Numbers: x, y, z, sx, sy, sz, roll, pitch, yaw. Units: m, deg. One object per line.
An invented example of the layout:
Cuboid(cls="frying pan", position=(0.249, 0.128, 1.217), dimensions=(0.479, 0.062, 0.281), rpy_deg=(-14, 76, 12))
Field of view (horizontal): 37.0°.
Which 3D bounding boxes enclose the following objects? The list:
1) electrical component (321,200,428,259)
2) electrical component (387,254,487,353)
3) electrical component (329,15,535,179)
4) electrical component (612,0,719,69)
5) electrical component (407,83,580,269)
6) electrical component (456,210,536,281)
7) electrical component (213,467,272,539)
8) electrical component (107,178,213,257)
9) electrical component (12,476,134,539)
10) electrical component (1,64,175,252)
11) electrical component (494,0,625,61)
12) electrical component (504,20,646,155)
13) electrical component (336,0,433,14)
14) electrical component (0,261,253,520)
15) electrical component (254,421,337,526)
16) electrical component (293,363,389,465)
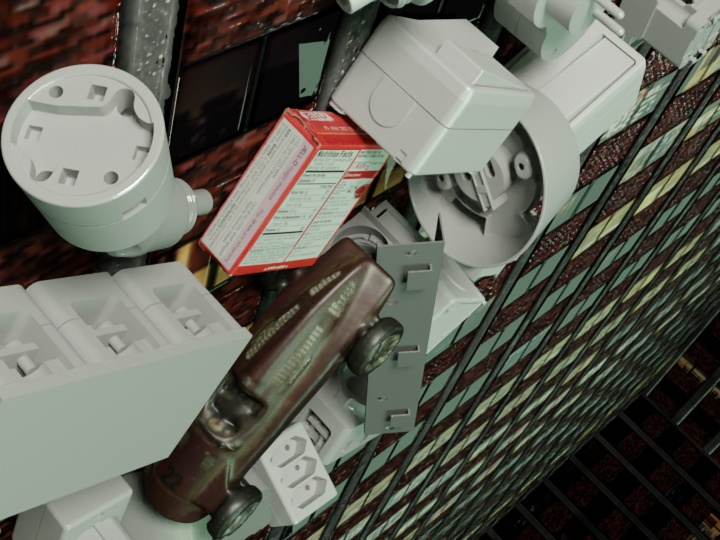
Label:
Cuboid(cls="electrical component", position=(0.000, 0.000, 0.678), dimensions=(0.081, 0.042, 0.063), rpy_deg=(-39, 163, -14))
Cuboid(cls="electrical component", position=(0.031, 0.030, 0.784), dimensions=(0.096, 0.061, 0.062), rpy_deg=(-45, 160, 20))
Cuboid(cls="electrical component", position=(0.043, -0.090, 0.548), dimensions=(0.061, 0.061, 0.096), rpy_deg=(-54, 159, 25))
Cuboid(cls="electrical component", position=(0.208, -0.172, 0.715), dimensions=(0.042, 0.064, 0.081), rpy_deg=(-35, 159, -23))
Cuboid(cls="electrical component", position=(0.076, -0.059, 0.627), dimensions=(0.064, 0.099, 0.099), rpy_deg=(-36, 160, -41))
Cuboid(cls="electrical component", position=(0.098, -0.030, 0.816), dimensions=(0.063, 0.042, 0.081), rpy_deg=(-54, 160, 21))
Cuboid(cls="electrical component", position=(-0.102, 0.166, 0.788), dimensions=(0.050, 0.055, 0.089), rpy_deg=(-37, 159, -21))
Cuboid(cls="electrical component", position=(-0.086, -0.026, 0.459), dimensions=(0.061, 0.035, 0.035), rpy_deg=(-18, 148, -57))
Cuboid(cls="electrical component", position=(-0.156, 0.155, 0.622), dimensions=(0.047, 0.076, 0.065), rpy_deg=(-26, 154, -43))
Cuboid(cls="electrical component", position=(-0.095, -0.038, 0.387), dimensions=(0.055, 0.055, 0.047), rpy_deg=(-40, 164, -15))
Cuboid(cls="electrical component", position=(0.106, -0.145, 0.544), dimensions=(0.052, 0.073, 0.138), rpy_deg=(-45, 161, 0))
Cuboid(cls="electrical component", position=(0.133, -0.118, 0.675), dimensions=(0.096, 0.061, 0.061), rpy_deg=(-41, 161, -10))
Cuboid(cls="electrical component", position=(0.017, -0.129, 0.445), dimensions=(0.062, 0.048, 0.048), rpy_deg=(-33, 159, -12))
Cuboid(cls="electrical component", position=(-0.133, 0.050, 0.476), dimensions=(0.089, 0.061, 0.150), rpy_deg=(-54, 159, 25))
Cuboid(cls="electrical component", position=(-0.068, 0.163, 0.849), dimensions=(0.047, 0.065, 0.077), rpy_deg=(-29, -176, -38))
Cuboid(cls="electrical component", position=(-0.005, 0.110, 0.878), dimensions=(0.089, 0.050, 0.055), rpy_deg=(-21, 150, -49))
